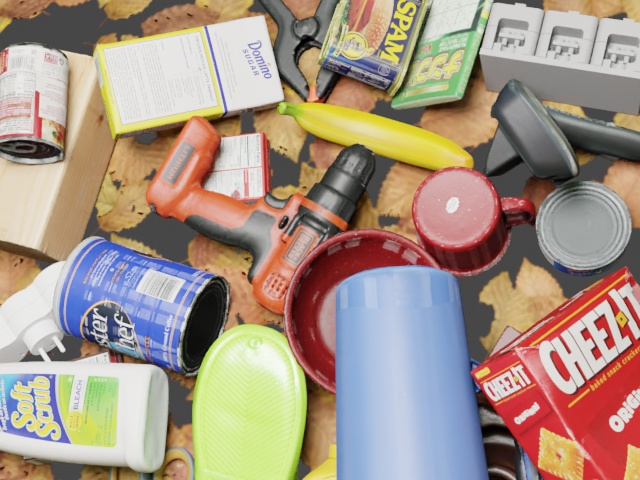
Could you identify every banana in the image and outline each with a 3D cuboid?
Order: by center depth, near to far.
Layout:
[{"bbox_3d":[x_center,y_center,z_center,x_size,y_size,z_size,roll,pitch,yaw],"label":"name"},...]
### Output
[{"bbox_3d":[0.057,-0.100,1.052,0.198,0.069,0.037,16,110,9],"label":"banana"}]

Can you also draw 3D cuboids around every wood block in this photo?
[{"bbox_3d":[-0.281,-0.086,1.115,0.090,0.090,0.206,13,78,16],"label":"wood block"}]

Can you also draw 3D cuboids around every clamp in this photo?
[{"bbox_3d":[-0.004,-0.224,1.114,0.120,0.039,0.171,-17,78,13],"label":"clamp"}]

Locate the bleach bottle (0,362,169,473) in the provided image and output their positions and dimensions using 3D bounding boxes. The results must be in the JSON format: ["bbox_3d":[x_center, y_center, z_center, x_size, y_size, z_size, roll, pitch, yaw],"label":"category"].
[{"bbox_3d":[-0.273,0.168,1.017,0.251,0.068,0.102,-2,73,13],"label":"bleach bottle"}]

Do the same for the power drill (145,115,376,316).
[{"bbox_3d":[-0.060,-0.045,1.038,0.188,0.057,0.184,30,85,13],"label":"power drill"}]

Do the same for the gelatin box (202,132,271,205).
[{"bbox_3d":[-0.095,-0.068,1.097,0.089,0.030,0.073,-6,74,9],"label":"gelatin box"}]

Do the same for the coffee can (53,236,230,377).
[{"bbox_3d":[-0.173,0.064,1.042,0.140,0.102,0.103,16,79,17],"label":"coffee can"}]

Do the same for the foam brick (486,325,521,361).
[{"bbox_3d":[0.180,0.115,0.955,0.053,0.078,0.051,30,85,19],"label":"foam brick"}]

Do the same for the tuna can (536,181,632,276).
[{"bbox_3d":[0.246,-0.010,0.997,0.086,0.033,0.086,-4,74,13],"label":"tuna can"}]

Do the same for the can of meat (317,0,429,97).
[{"bbox_3d":[0.052,-0.207,1.069,0.084,0.057,0.102,20,77,-5],"label":"can of meat"}]

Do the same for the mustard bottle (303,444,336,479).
[{"bbox_3d":[0.019,0.263,0.963,0.096,0.058,0.191,8,76,4],"label":"mustard bottle"}]

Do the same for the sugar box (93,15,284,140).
[{"bbox_3d":[-0.133,-0.165,1.083,0.176,0.048,0.093,-13,89,-18],"label":"sugar box"}]

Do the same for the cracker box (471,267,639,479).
[{"bbox_3d":[0.249,0.150,0.867,0.163,0.072,0.214,-28,81,-37],"label":"cracker box"}]

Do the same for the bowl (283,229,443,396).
[{"bbox_3d":[0.044,0.073,0.997,0.162,0.055,0.162,1,79,-6],"label":"bowl"}]

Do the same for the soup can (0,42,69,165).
[{"bbox_3d":[-0.282,-0.133,1.043,0.068,0.068,0.102,-4,74,12],"label":"soup can"}]

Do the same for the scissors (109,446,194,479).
[{"bbox_3d":[-0.148,0.287,1.021,0.096,0.016,0.202,-21,71,7],"label":"scissors"}]

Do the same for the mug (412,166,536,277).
[{"bbox_3d":[0.143,-0.021,0.999,0.117,0.081,0.093,-5,74,12],"label":"mug"}]

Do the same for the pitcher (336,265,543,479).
[{"bbox_3d":[0.084,0.149,0.888,0.145,0.149,0.243,-21,65,44],"label":"pitcher"}]

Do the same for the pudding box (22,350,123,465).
[{"bbox_3d":[-0.246,0.167,1.066,0.113,0.039,0.090,-16,72,7],"label":"pudding box"}]
